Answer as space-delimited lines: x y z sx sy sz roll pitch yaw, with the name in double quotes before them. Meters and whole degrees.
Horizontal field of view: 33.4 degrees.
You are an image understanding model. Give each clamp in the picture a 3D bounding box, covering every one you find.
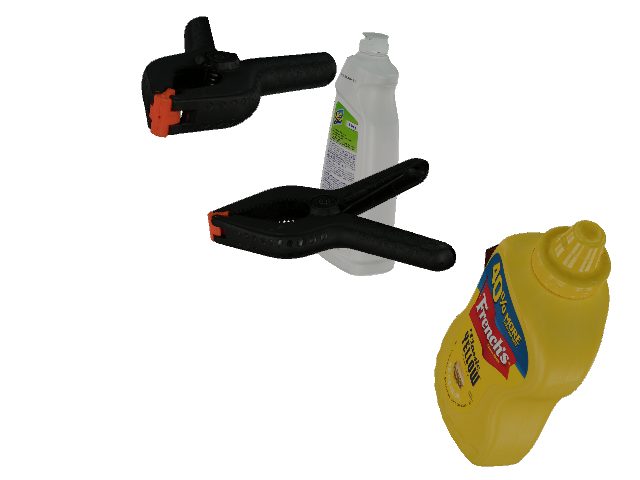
"clamp" -0.078 -0.117 0.740 0.120 0.039 0.171 18 28 25
"clamp" 0.009 -0.024 0.931 0.210 0.036 0.164 -1 32 5

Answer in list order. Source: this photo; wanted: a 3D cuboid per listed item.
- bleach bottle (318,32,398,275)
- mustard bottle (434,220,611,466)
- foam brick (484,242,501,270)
"bleach bottle" 0.048 -0.096 1.153 0.067 0.251 0.103 -7 24 -33
"mustard bottle" 0.121 0.052 0.625 0.058 0.096 0.192 1 -36 -13
"foam brick" 0.182 0.045 0.985 0.053 0.078 0.051 9 15 28
